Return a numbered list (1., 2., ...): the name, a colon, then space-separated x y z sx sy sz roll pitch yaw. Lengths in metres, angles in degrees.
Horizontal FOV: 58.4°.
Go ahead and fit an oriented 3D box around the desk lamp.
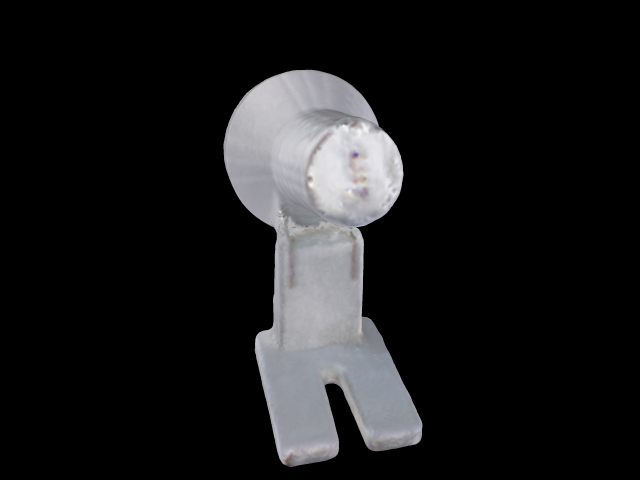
1. desk lamp: 0.004 0.001 0.400 0.118 0.214 0.202 -8 31 -12
